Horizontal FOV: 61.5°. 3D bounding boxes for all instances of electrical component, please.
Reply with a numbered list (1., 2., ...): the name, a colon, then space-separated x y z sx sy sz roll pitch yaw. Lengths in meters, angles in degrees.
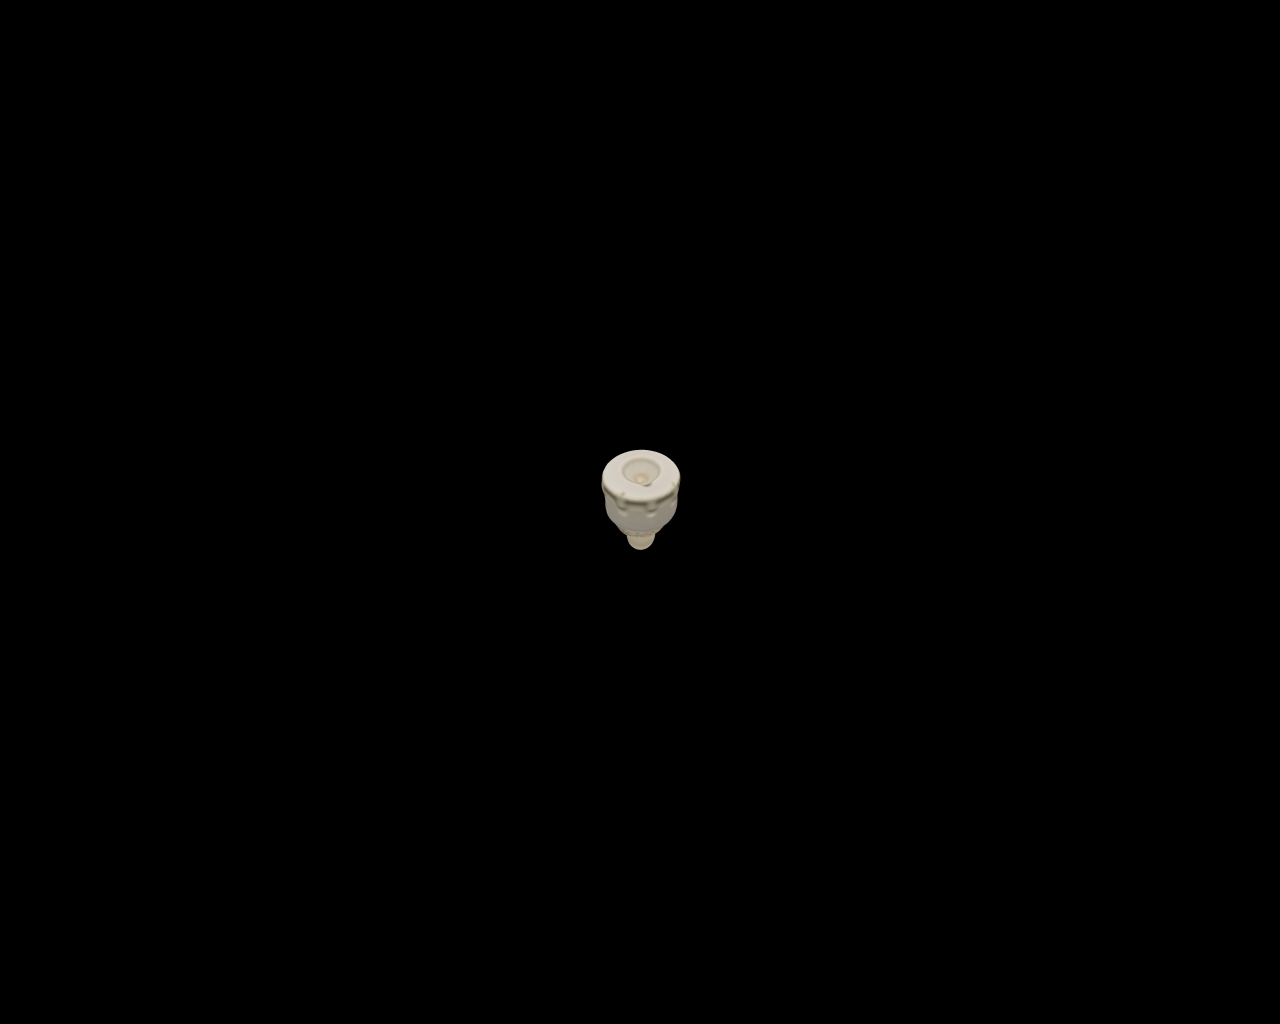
1. electrical component: 0.001 -0.003 0.650 0.048 0.062 0.048 0 42 0
